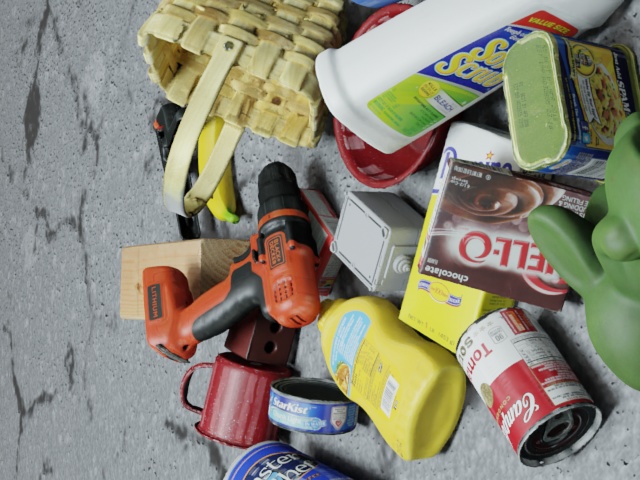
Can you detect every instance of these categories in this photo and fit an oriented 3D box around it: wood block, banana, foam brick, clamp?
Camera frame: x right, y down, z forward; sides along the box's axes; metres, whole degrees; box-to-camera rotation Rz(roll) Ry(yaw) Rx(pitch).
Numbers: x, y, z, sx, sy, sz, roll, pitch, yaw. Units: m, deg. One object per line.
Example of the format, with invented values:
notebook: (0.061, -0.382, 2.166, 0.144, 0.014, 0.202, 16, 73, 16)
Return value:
wood block: (-0.147, 0.049, 1.225, 0.207, 0.090, 0.091, -4, 84, 56)
banana: (-0.115, -0.103, 1.243, 0.070, 0.037, 0.198, -23, 67, 46)
foam brick: (-0.058, 0.085, 1.111, 0.051, 0.052, 0.078, 17, 92, 57)
clamp: (-0.174, -0.099, 1.299, 0.210, 0.036, 0.164, -130, 38, -65)

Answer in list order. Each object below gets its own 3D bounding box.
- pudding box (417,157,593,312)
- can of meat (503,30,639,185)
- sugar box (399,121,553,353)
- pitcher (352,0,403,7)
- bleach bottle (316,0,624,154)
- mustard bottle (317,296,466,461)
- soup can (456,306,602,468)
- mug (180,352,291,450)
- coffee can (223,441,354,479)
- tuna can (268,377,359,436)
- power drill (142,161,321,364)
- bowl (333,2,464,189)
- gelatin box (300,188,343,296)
pudding box: (0.138, -0.006, 0.791, 0.039, 0.113, 0.090, -58, -17, -75)
can of meat: (0.180, -0.094, 0.757, 0.058, 0.083, 0.102, -25, 66, 52)
sugar box: (0.125, -0.002, 0.863, 0.093, 0.048, 0.176, 29, 111, 52)
pitcher: (0.108, -0.279, 0.860, 0.243, 0.149, 0.145, -10, 92, 57)
bleach bottle: (0.125, -0.159, 0.787, 0.251, 0.102, 0.068, -29, 55, 24)
mustard bottle: (0.051, 0.105, 0.951, 0.192, 0.058, 0.096, 42, 126, 50)
soup can: (0.152, 0.107, 0.791, 0.069, 0.068, 0.102, -61, 40, 32)
mug: (-0.088, 0.162, 1.110, 0.093, 0.117, 0.081, -11, -66, -80)
coffee can: (-0.016, 0.255, 0.994, 0.141, 0.102, 0.103, 12, 96, 56)
tuna can: (-0.006, 0.156, 1.005, 0.086, 0.085, 0.034, 16, 101, 56)
power drill: (-0.089, 0.027, 1.054, 0.188, 0.057, 0.184, -28, 50, 23)
bowl: (0.078, -0.123, 0.939, 0.162, 0.055, 0.162, -10, 78, 56)
gelatin box: (-0.007, 0.001, 1.075, 0.089, 0.030, 0.073, 55, 131, 44)
